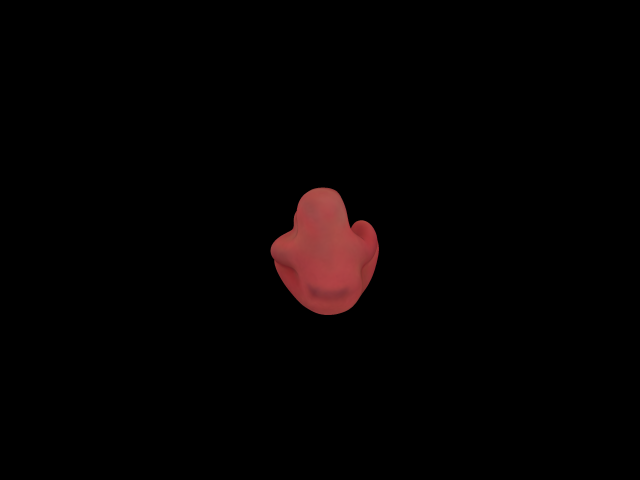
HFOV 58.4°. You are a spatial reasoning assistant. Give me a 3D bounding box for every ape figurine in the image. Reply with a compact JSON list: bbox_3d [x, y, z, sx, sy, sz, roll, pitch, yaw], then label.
[{"bbox_3d":[0.004,0.001,0.400,0.077,0.092,0.076,2,47,2],"label":"ape figurine"}]
